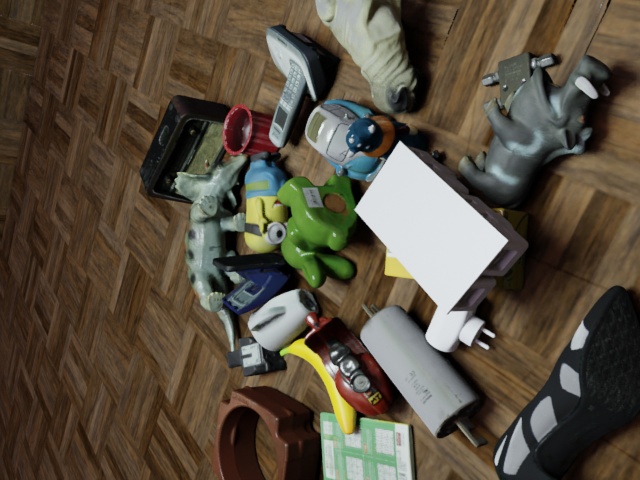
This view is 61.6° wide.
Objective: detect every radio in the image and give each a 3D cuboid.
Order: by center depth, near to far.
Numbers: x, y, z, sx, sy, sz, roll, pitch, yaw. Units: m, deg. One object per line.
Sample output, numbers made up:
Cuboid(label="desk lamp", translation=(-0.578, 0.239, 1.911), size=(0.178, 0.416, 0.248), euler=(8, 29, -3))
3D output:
Cuboid(label="radio", translation=(-0.284, -0.188, 1.141), size=(0.229, 0.131, 0.073), euler=(-55, 50, 28))

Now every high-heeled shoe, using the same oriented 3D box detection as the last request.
Cuboid(label="high-heeled shoe", translation=(0.267, 0.170, 0.598), size=(0.145, 0.086, 0.248), euler=(164, 127, -76))

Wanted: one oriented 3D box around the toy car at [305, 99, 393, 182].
Cuboid(label="toy car", translation=(0.033, -0.165, 0.828), size=(0.162, 0.103, 0.109), euler=(44, 117, 37))

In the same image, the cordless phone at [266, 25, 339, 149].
Cuboid(label="cordless phone", translation=(-0.060, -0.267, 0.950), size=(0.147, 0.088, 0.184), euler=(48, 124, 37))

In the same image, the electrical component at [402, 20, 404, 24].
Cuboid(label="electrical component", translation=(0.081, -0.328, 0.830), size=(0.078, 0.045, 0.102), euler=(53, 122, 37))

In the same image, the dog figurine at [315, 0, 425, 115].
Cuboid(label="dog figurine", translation=(0.064, -0.281, 0.779), size=(0.173, 0.121, 0.190), euler=(33, 136, 52))

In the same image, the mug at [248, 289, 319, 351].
Cuboid(label="mug", translation=(-0.064, 0.126, 0.908), size=(0.107, 0.109, 0.081), euler=(-38, 57, 24))

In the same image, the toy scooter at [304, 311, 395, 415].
Cuboid(label="toy scooter", translation=(0.032, 0.166, 0.776), size=(0.075, 0.135, 0.184), euler=(-38, 50, -4))

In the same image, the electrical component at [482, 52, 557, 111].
Cuboid(label="electrical component", translation=(0.245, -0.194, 0.663), size=(0.094, 0.021, 0.063), euler=(-9, 80, 45))

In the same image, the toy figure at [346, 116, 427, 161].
Cuboid(label="toy figure", translation=(0.086, -0.135, 0.730), size=(0.058, 0.154, 0.064), euler=(36, 114, 39))

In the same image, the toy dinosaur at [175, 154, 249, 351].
Cuboid(label="toy dinosaur", translation=(-0.218, 0.016, 1.074), size=(0.192, 0.131, 0.404), euler=(17, 104, 59))

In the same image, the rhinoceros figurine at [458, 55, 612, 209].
Cuboid(label="rhinoceros figurine", translation=(0.243, -0.122, 0.611), size=(0.112, 0.073, 0.190), euler=(44, 124, 23))

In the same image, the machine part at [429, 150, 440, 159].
Cuboid(label="machine part", translation=(0.112, -0.070, 0.764), size=(0.039, 0.084, 0.139), euler=(42, 136, 3))

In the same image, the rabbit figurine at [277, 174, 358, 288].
Cuboid(label="rabbit figurine", translation=(-0.002, -0.003, 0.867), size=(0.159, 0.121, 0.170), euler=(62, 146, 21))

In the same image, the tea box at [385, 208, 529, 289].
Cuboid(label="tea box", translation=(0.171, 0.007, 0.691), size=(0.170, 0.068, 0.098), euler=(7, 92, 45))

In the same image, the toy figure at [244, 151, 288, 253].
Cuboid(label="toy figure", translation=(-0.097, -0.066, 0.973), size=(0.089, 0.082, 0.180), euler=(-14, 81, 56))

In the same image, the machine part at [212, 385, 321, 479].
Cuboid(label="machine part", translation=(-0.095, 0.369, 0.930), size=(0.202, 0.087, 0.200), euler=(11, 94, 48))

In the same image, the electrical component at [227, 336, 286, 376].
Cuboid(label="electrical component", translation=(-0.120, 0.215, 0.995), size=(0.119, 0.047, 0.075), euler=(-28, 66, 42))

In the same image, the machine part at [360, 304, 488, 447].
Cuboid(label="machine part", translation=(0.130, 0.170, 0.713), size=(0.243, 0.079, 0.079), euler=(52, 122, 36))

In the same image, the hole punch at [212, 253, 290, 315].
Cuboid(label="hole punch", translation=(-0.120, 0.072, 0.950), size=(0.142, 0.116, 0.092), euler=(-174, 75, -66))
